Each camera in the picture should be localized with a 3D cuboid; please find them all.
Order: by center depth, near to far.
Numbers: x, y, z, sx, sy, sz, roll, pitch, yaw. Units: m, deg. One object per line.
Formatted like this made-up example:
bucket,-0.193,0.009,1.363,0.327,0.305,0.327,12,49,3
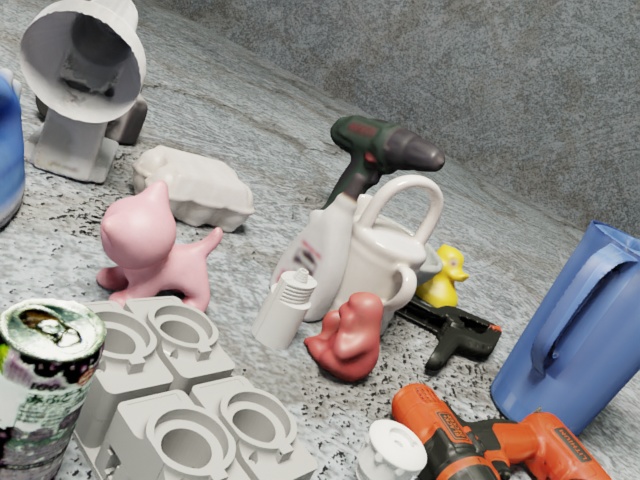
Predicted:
camera,-0.341,-0.216,0.833,0.143,0.101,0.137,36,21,22

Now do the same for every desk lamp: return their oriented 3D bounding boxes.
desk lamp,-0.272,-0.180,0.666,0.118,0.213,0.203,20,21,-20

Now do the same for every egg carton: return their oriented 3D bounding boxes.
egg carton,-0.162,-0.065,0.737,0.151,0.069,0.107,9,26,-41

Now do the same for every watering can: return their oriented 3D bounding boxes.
watering can,0.070,0.006,0.675,0.101,0.194,0.172,5,30,-47

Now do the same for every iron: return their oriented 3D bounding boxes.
iron,-0.316,-0.093,0.502,0.119,0.141,0.258,23,20,-10

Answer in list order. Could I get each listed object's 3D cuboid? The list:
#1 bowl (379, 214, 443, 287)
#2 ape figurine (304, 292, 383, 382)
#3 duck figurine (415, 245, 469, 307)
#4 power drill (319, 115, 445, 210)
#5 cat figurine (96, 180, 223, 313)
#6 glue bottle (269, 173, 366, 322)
bowl,0.088,0.024,0.831,0.167,0.074,0.167,24,20,-9
ape figurine,0.032,0.090,0.569,0.076,0.092,0.078,29,20,6
duck figurine,0.182,0.047,0.878,0.078,0.086,0.104,4,30,-47
power drill,0.076,-0.094,0.909,0.076,0.208,0.228,8,27,-42
cat figurine,-0.145,0.005,0.514,0.128,0.117,0.067,8,27,-42
glue bottle,0.006,0.002,0.634,0.078,0.173,0.037,39,23,29
